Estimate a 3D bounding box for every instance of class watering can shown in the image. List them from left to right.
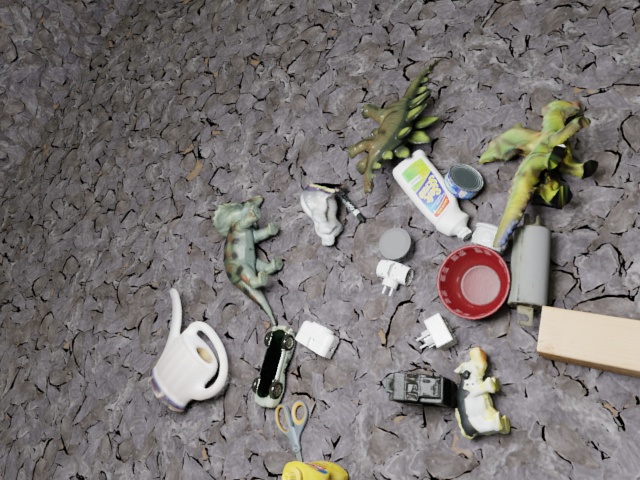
[{"bbox_3d":[-0.377,0.308,1.402,0.224,0.102,0.353,-49,54,2],"label":"watering can"}]

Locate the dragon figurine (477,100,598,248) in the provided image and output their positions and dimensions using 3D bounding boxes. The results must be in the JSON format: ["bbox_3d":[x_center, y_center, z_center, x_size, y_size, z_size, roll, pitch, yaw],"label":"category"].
[{"bbox_3d":[0.456,-0.171,1.154,0.411,0.120,0.246,-45,28,-3],"label":"dragon figurine"}]

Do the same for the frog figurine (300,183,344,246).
[{"bbox_3d":[0.004,-0.069,1.361,0.122,0.139,0.158,7,104,-6],"label":"frog figurine"}]
